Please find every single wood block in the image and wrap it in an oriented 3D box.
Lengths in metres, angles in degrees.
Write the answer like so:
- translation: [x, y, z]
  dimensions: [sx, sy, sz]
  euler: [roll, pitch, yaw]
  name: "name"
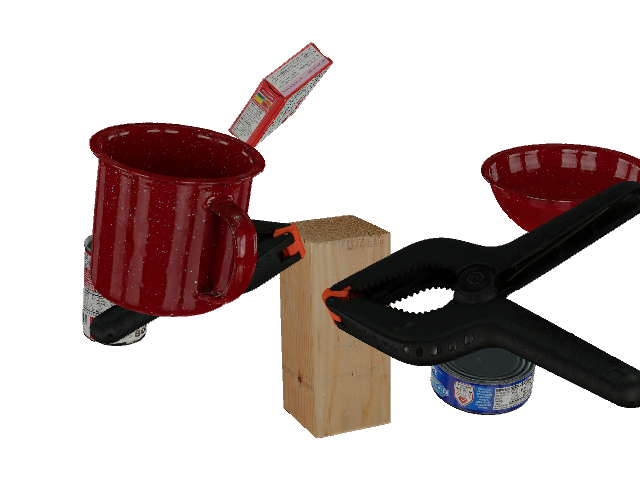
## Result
- translation: [0.015, 0.086, 1.110]
  dimensions: [0.090, 0.206, 0.091]
  euler: [-8, 17, -24]
  name: "wood block"

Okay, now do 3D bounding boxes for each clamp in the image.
- translation: [-0.099, 0.027, 0.821]
  dimensions: [0.172, 0.039, 0.120]
  euler: [-12, 40, 17]
  name: "clamp"
- translation: [0.106, 0.027, 0.659]
  dimensions: [0.210, 0.164, 0.036]
  euler: [0, -44, 26]
  name: "clamp"

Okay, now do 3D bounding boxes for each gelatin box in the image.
- translation: [-0.036, -0.131, 0.958]
  dimensions: [0.089, 0.030, 0.073]
  euler: [-47, -1, -45]
  name: "gelatin box"

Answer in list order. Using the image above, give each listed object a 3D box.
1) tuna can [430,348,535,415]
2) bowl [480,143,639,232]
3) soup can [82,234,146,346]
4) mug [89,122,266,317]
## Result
- translation: [0.134, 0.107, 0.886]
  dimensions: [0.086, 0.034, 0.086]
  euler: [1, 27, -1]
  name: "tuna can"
- translation: [0.235, -0.043, 1.025]
  dimensions: [0.162, 0.055, 0.162]
  euler: [-2, 24, 1]
  name: "bowl"
- translation: [-0.211, 0.049, 1.101]
  dimensions: [0.068, 0.102, 0.068]
  euler: [6, 21, -2]
  name: "soup can"
- translation: [-0.073, -0.007, 0.571]
  dimensions: [0.093, 0.081, 0.117]
  euler: [-12, 30, -42]
  name: "mug"
